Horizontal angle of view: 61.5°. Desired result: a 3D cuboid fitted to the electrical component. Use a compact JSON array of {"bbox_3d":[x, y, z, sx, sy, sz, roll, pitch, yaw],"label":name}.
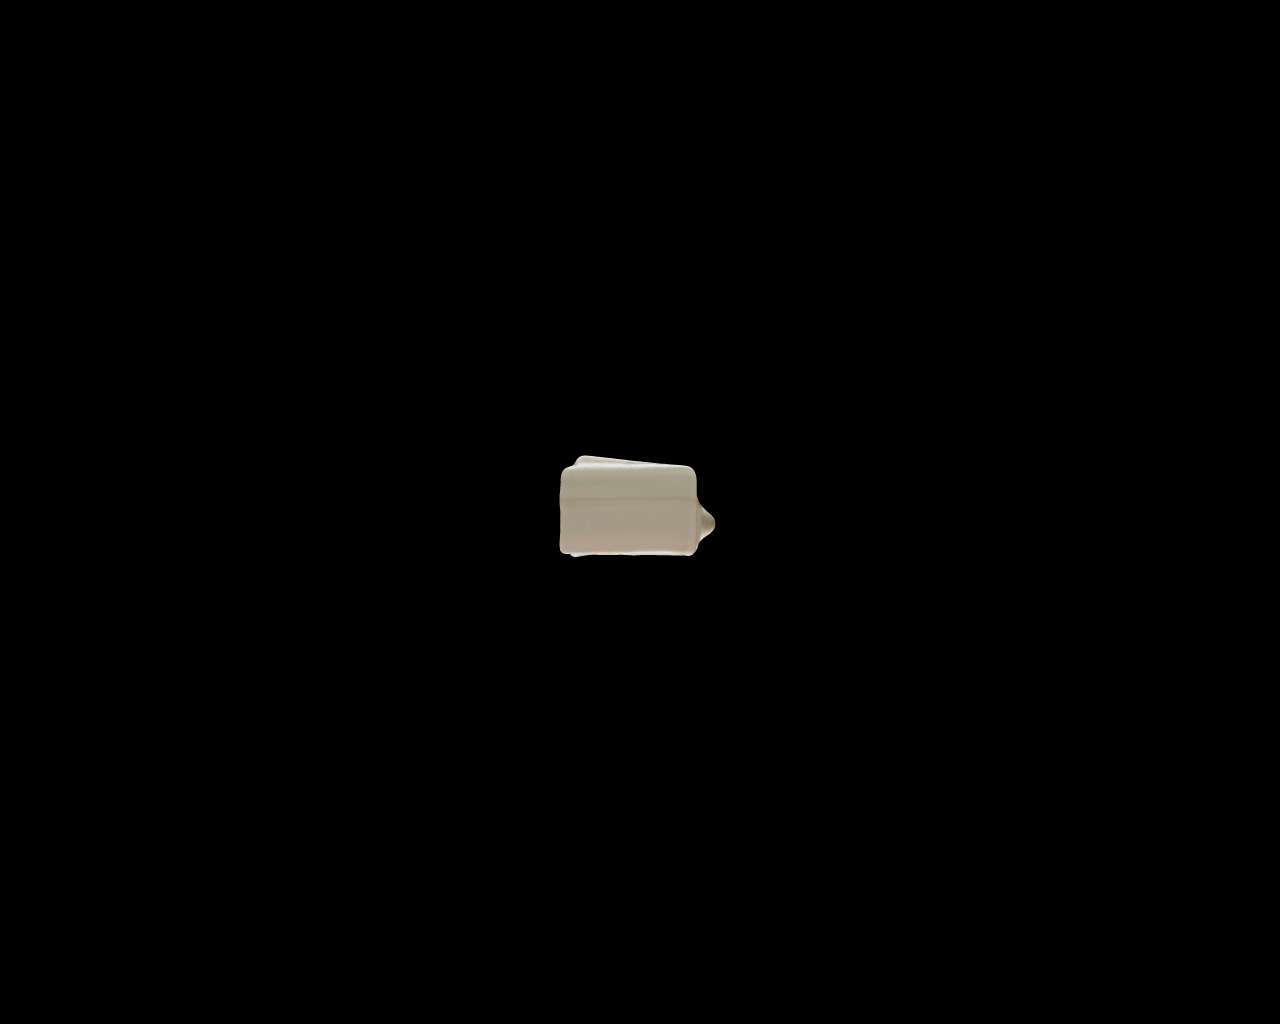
[{"bbox_3d":[0.001,-0.003,0.650,0.096,0.061,0.061,0,-4,2],"label":"electrical component"}]
